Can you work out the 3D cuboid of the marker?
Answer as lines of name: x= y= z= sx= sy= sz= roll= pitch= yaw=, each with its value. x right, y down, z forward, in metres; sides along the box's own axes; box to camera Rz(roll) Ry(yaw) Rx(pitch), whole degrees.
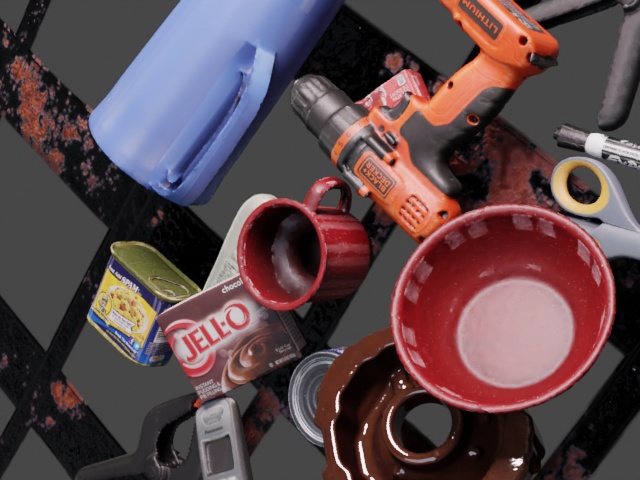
marker: x=0.225 y=-0.062 z=0.775 sx=0.121 sy=0.020 sz=0.020 roll=22 pitch=103 yaw=34

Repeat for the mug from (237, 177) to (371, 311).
mug: x=-0.006 y=0.001 z=0.903 sx=0.093 sy=0.081 sz=0.117 roll=28 pitch=106 yaw=32

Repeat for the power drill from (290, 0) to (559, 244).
power drill: x=0.077 y=-0.116 z=0.823 sx=0.184 sy=0.057 sz=0.188 roll=47 pitch=118 yaw=20

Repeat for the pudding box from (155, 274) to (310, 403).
pudding box: x=-0.078 y=0.082 z=0.956 sx=0.114 sy=0.039 sz=0.090 roll=-27 pitch=95 yaw=19

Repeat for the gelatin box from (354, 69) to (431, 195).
gelatin box: x=0.058 y=-0.088 z=0.889 sx=0.089 sy=0.030 sz=0.073 roll=-30 pitch=73 yaw=32

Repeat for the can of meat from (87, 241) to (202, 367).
can of meat: x=-0.173 y=0.063 z=1.041 sx=0.102 sy=0.057 sz=0.084 roll=38 pitch=113 yaw=30

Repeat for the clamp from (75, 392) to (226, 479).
clamp: x=-0.147 y=0.232 z=1.033 sx=0.210 sy=0.036 sz=0.165 roll=-50 pitch=63 yaw=24

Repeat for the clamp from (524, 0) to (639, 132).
clamp: x=0.217 y=-0.178 z=0.770 sx=0.120 sy=0.039 sz=0.172 roll=43 pitch=115 yaw=24

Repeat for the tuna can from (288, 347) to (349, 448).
tuna can: x=0.015 y=0.136 z=0.918 sx=0.086 sy=0.033 sz=0.086 roll=0 pitch=90 yaw=36

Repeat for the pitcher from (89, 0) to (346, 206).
pitcher: x=-0.083 y=-0.151 z=0.930 sx=0.149 sy=0.144 sz=0.243 roll=45 pitch=112 yaw=11

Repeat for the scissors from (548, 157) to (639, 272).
scissors: x=0.231 y=-0.012 z=0.751 sx=0.202 sy=0.016 sz=0.096 roll=2 pitch=87 yaw=46

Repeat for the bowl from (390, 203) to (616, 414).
bowl: x=0.135 y=0.056 z=0.773 sx=0.162 sy=0.055 sz=0.162 roll=-11 pitch=59 yaw=19
